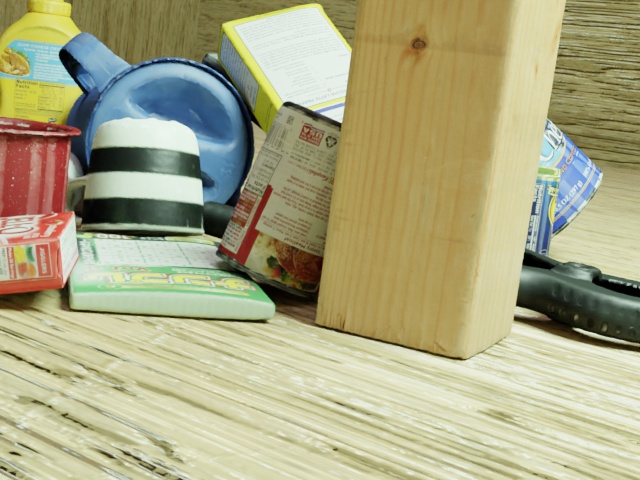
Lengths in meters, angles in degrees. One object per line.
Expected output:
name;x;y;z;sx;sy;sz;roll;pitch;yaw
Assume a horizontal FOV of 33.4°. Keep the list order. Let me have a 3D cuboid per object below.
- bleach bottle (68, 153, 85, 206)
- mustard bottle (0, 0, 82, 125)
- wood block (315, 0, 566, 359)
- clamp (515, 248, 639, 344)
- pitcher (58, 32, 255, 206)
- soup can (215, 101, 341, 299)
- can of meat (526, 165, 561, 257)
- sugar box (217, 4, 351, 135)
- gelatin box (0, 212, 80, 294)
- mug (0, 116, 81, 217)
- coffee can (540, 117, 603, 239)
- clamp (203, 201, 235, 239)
bleach bottle;-0.268;-0.063;0.874;0.102;0.068;0.251;0;13;-36
mustard bottle;-0.271;-0.158;1.045;0.096;0.192;0.058;6;9;-9
wood block;0.067;-0.050;0.582;0.091;0.206;0.090;12;10;25
clamp;0.160;0.032;0.680;0.210;0.036;0.164;14;11;28
pitcher;-0.159;-0.096;0.923;0.144;0.149;0.243;1;7;-21
soup can;-0.012;-0.024;0.641;0.068;0.102;0.068;24;4;-2
can of meat;0.156;-0.016;0.833;0.057;0.084;0.102;8;9;11
sugar box;-0.002;-0.107;0.838;0.093;0.048;0.176;-18;61;-23
gelatin box;-0.168;0.006;0.564;0.073;0.030;0.089;-4;11;-6
mug;-0.203;-0.034;0.667;0.093;0.081;0.117;2;10;-30
coffee can;0.163;-0.073;0.942;0.140;0.103;0.103;43;5;-7
clamp;-0.005;0.001;0.750;0.120;0.039;0.172;-3;15;-29
